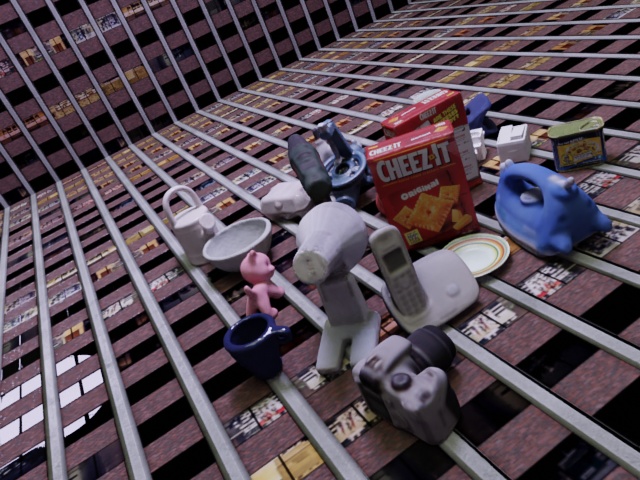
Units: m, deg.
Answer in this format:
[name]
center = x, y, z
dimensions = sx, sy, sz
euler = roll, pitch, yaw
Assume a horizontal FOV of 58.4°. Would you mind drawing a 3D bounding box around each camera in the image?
[camera]
center = 0.130, 0.176, 0.774
dimensions = 0.137, 0.101, 0.142
euler = -38, 31, -25

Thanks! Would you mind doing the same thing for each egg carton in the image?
[egg carton]
center = -0.076, -0.099, 1.444
dimensions = 0.149, 0.069, 0.107
euler = -3, 34, 33

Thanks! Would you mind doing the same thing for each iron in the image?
[iron]
center = 0.368, -0.077, 0.992
dimensions = 0.119, 0.142, 0.257
euler = -28, 28, -8

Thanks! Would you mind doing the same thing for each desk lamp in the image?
[desk lamp]
center = 0.025, 0.068, 0.922
dimensions = 0.117, 0.214, 0.203
euler = -14, 29, 17

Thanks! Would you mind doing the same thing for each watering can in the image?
[watering can]
center = -0.305, -0.043, 1.387
dimensions = 0.172, 0.194, 0.101
euler = -5, 33, 30

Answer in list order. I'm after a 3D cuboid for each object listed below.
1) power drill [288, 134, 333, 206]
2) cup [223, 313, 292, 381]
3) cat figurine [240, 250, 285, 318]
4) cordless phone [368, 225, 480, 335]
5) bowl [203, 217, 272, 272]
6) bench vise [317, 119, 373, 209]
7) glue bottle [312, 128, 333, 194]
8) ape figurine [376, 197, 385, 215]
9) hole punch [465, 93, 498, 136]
[power drill]
center = -0.008, -0.115, 1.273
dimensions = 0.075, 0.209, 0.229
euler = -24, 28, -2
[cup]
center = -0.087, 0.180, 0.938
dimensions = 0.117, 0.095, 0.092
euler = -11, 30, 23
[cat figurine]
center = -0.123, 0.078, 1.119
dimensions = 0.067, 0.118, 0.128
euler = -14, 29, 17
[cordless phone]
center = 0.157, 0.045, 0.893
dimensions = 0.148, 0.185, 0.094
euler = -30, 29, -13
[bowl]
center = -0.176, 0.023, 1.302
dimensions = 0.167, 0.075, 0.167
euler = -18, 28, 10
[bench vise]
center = 0.046, -0.199, 1.367
dimensions = 0.121, 0.220, 0.207
euler = -18, 28, 10
[glue bottle]
center = 0.017, -0.204, 1.446
dimensions = 0.078, 0.173, 0.037
euler = -30, 29, -12
[ape figurine]
center = 0.153, -0.103, 1.254
dimensions = 0.075, 0.092, 0.078
euler = 4, 38, 41
[hole punch]
center = 0.383, -0.306, 1.437
dimensions = 0.101, 0.091, 0.108
euler = -18, 28, 10
